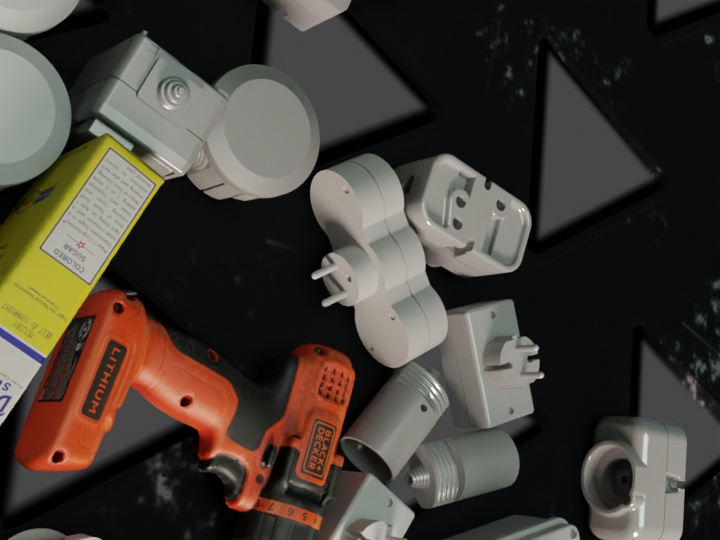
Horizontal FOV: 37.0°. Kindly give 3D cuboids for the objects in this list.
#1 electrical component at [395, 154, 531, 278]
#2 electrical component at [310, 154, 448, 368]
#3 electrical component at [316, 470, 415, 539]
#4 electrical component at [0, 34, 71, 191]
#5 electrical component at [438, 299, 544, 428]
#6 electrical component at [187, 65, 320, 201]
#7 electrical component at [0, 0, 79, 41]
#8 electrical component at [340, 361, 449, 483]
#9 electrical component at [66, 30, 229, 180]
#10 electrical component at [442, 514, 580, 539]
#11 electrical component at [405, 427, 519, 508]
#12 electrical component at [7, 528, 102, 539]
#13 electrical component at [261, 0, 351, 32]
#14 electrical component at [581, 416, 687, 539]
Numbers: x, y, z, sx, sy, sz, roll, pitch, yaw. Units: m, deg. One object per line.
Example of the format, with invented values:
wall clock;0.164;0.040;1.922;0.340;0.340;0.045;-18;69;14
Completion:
electrical component;0.063;-0.035;0.746;0.095;0.059;0.053;29;69;-30
electrical component;0.000;0.000;0.701;0.074;0.052;0.138;-26;100;-35
electrical component;0.002;0.173;0.668;0.047;0.076;0.083;46;61;-23
electrical component;-0.198;-0.080;0.565;0.080;0.051;0.080;5;80;-32
electrical component;0.099;0.065;0.750;0.047;0.076;0.083;-12;92;-36
electrical component;-0.069;-0.082;0.661;0.080;0.051;0.080;5;82;-35
electrical component;-0.194;-0.162;0.580;0.080;0.051;0.080;5;82;-36
electrical component;0.027;0.096;0.715;0.081;0.043;0.043;-49;112;-30
electrical component;-0.123;-0.084;0.594;0.062;0.096;0.061;36;69;-28
electrical component;0.099;0.220;0.744;0.113;0.057;0.078;-8;90;-36
electrical component;0.065;0.136;0.738;0.081;0.043;0.043;-6;88;-36
electrical component;-0.164;0.166;0.561;0.078;0.057;0.058;-4;87;-36
electrical component;-0.045;-0.204;0.689;0.089;0.056;0.050;34;66;-28
electrical component;0.212;0.163;0.835;0.059;0.054;0.095;14;77;-34
